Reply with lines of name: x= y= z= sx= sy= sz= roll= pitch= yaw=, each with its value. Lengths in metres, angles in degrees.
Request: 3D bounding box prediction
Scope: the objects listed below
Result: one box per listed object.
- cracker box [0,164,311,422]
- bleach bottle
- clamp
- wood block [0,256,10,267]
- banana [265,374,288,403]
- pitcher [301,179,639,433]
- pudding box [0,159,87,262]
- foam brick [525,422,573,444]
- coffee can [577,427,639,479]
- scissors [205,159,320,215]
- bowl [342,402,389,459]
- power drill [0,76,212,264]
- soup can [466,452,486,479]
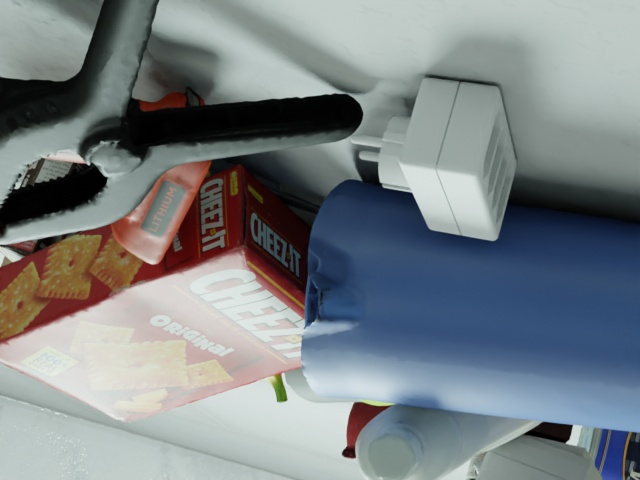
cracker box: x=-0.099 y=0.049 z=0.736 sx=0.214 sy=0.072 sz=0.164 roll=-20 pitch=145 yaw=23
bleach bottle: x=0.091 y=0.124 z=0.728 sx=0.103 sy=0.068 sz=0.250 roll=-31 pitch=168 yaw=17
clamp: x=-0.103 y=-0.060 z=0.516 sx=0.210 sy=0.036 sz=0.164 roll=-24 pitch=142 yaw=15
wood block: x=-0.149 y=0.033 z=0.893 sx=0.206 sy=0.091 sz=0.090 roll=16 pitch=163 yaw=4
banana: x=-0.103 y=0.102 z=1.100 sx=0.037 sy=0.070 sz=0.198 roll=0 pitch=-163 yaw=-45
pitcher: x=0.122 y=0.040 z=0.615 sx=0.243 sy=0.149 sz=0.145 roll=7 pitch=138 yaw=22
pudding box: x=-0.188 y=-0.010 z=0.797 sx=0.039 sy=0.090 sz=0.113 roll=13 pitch=161 yaw=19
foam brick: x=0.182 y=0.124 z=0.873 sx=0.053 sy=0.078 sz=0.051 roll=16 pitch=164 yaw=5
coffee can: x=0.305 y=0.203 z=0.954 sx=0.140 sy=0.103 sz=0.103 roll=14 pitch=163 yaw=10
scissors: x=-0.053 y=-0.033 z=0.720 sx=0.201 sy=0.016 sz=0.096 roll=25 pitch=163 yaw=-23
bowl: x=0.089 y=0.160 z=1.037 sx=0.162 sy=0.055 sz=0.162 roll=-19 pitch=178 yaw=-1
power drill: x=-0.167 y=-0.040 z=0.592 sx=0.187 sy=0.057 sz=0.185 roll=12 pitch=134 yaw=-26
soup can: x=0.190 y=0.204 z=1.071 sx=0.068 sy=0.102 sz=0.068 roll=15 pitch=162 yaw=5
